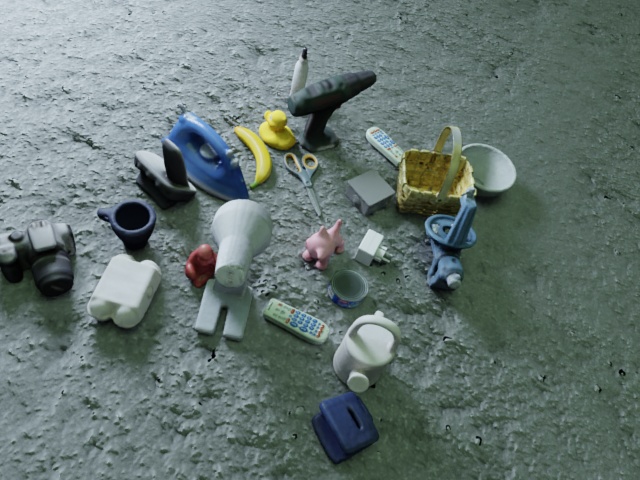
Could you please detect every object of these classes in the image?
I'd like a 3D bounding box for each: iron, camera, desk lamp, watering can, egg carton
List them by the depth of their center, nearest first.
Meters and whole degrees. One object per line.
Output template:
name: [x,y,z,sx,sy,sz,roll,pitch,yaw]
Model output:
watering can: [0.094,0.208,1.085,0.101,0.194,0.173,4,54,-11]
camera: [-0.541,0.038,1.103,0.143,0.101,0.136,-17,61,-24]
desk lamp: [-0.166,0.056,1.115,0.118,0.213,0.203,11,53,-6]
egg carton: [-0.379,0.099,1.121,0.107,0.069,0.150,15,53,-3]
iron: [-0.247,-0.199,1.321,0.258,0.141,0.119,40,56,15]

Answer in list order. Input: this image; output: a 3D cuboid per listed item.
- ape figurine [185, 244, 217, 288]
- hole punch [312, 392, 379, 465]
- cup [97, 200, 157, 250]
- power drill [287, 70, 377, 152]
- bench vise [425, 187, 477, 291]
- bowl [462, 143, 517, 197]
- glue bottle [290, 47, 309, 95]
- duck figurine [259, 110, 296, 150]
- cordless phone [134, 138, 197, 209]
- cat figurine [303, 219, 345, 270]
ape figurine: [-0.240,0.043,1.181,0.078,0.092,0.076,-5,57,-17]
hole punch: [0.050,0.335,1.048,0.101,0.091,0.108,-21,62,-26]
cup: [-0.399,-0.024,1.187,0.118,0.095,0.091,11,53,-6]
power drill: [0.021,-0.324,1.435,0.230,0.208,0.075,-19,61,-25]
bench vise: [0.310,0.000,1.270,0.122,0.220,0.207,-6,57,-17]
bowl: [0.426,-0.172,1.512,0.167,0.075,0.167,7,54,-9]
glue bottle: [-0.052,-0.439,1.520,0.037,0.173,0.078,9,54,-7]
duck figurine: [-0.104,-0.286,1.453,0.104,0.086,0.078,37,55,13]
cordless phone: [-0.340,-0.172,1.250,0.147,0.185,0.094,39,56,14]
cat figurine: [0.012,0.004,1.256,0.067,0.118,0.128,34,54,11]
